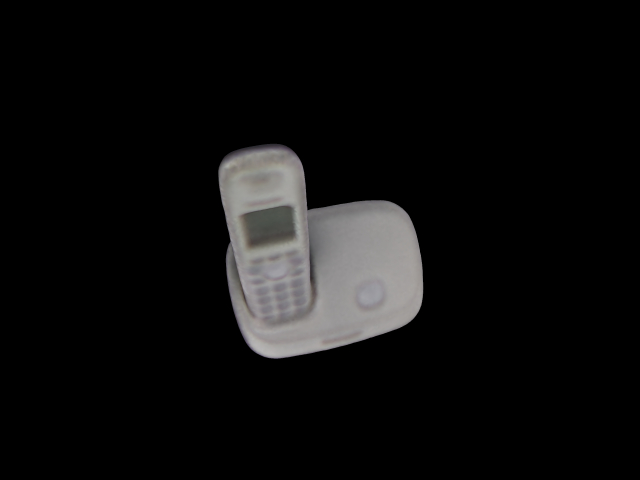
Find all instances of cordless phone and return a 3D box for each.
[{"bbox_3d":[0.004,0.001,0.400,0.147,0.185,0.094,-15,58,-9],"label":"cordless phone"}]
